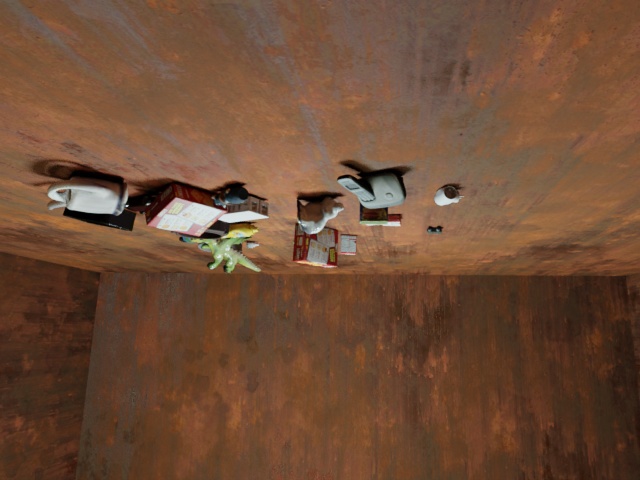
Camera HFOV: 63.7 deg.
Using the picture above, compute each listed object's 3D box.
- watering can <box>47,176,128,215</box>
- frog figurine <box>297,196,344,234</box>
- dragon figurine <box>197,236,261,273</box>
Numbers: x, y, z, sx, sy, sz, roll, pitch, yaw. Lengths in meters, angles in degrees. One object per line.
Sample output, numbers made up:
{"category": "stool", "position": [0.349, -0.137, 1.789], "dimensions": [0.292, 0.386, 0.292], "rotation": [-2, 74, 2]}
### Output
{"category": "watering can", "position": [-0.731, -0.133, 1.611], "dimensions": [0.224, 0.105, 0.345], "rotation": [7, 168, -32]}
{"category": "frog figurine", "position": [0.005, -0.088, 1.749], "dimensions": [0.159, 0.121, 0.140], "rotation": [-9, -160, 5]}
{"category": "dragon figurine", "position": [-0.406, 0.043, 2.412], "dimensions": [0.408, 0.125, 0.238], "rotation": [15, 141, -31]}
